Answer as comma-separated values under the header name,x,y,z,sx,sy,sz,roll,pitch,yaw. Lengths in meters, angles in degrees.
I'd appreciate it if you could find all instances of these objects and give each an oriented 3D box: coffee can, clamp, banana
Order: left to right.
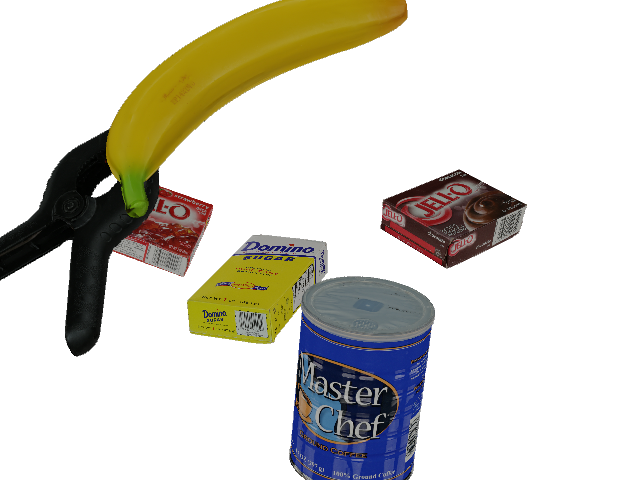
name,x,y,z,sx,sy,sz,roll,pitch,yaw
clamp,-0.170,-0.011,0.708,0.120,0.171,0.039,14,-29,16
banana,-0.042,-0.083,0.554,0.070,0.197,0.037,40,-25,21
coffee can,0.031,0.112,0.839,0.103,0.140,0.103,4,22,-2

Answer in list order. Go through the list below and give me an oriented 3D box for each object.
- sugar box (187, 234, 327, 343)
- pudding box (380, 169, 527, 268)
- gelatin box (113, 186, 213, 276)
name,x,y,z,sx,sy,sz,roll,pitch,yaw
sugar box,-0.063,0.047,1.137,0.093,0.048,0.176,6,27,17
pudding box,0.128,-0.023,1.030,0.113,0.039,0.090,-21,40,-38
gelatin box,-0.149,-0.015,0.949,0.089,0.030,0.073,20,43,-2
